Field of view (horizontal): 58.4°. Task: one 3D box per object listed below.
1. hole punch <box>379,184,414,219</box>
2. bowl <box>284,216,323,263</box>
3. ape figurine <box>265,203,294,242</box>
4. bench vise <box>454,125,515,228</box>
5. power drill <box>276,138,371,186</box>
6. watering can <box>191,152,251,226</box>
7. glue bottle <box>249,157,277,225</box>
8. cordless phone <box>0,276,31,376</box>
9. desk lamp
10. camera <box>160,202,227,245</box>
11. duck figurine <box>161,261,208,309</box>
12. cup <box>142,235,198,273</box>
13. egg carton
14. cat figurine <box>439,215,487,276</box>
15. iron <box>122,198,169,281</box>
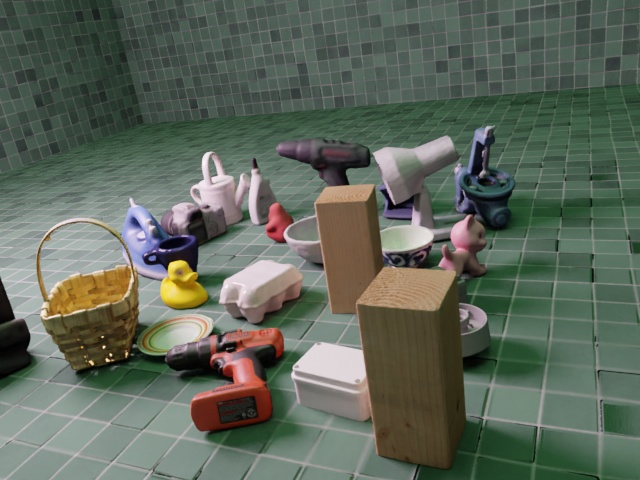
[{"bbox_3d":[0.205,-0.107,1.400,0.108,0.091,0.101,4,25,29],"label":"hole punch"},{"bbox_3d":[0.011,0.004,1.221,0.167,0.075,0.167,-8,22,3],"label":"bowl"},{"bbox_3d":[-0.096,-0.045,1.363,0.078,0.092,0.076,-18,23,-22],"label":"ape figurine"},{"bbox_3d":[0.346,-0.153,1.285,0.122,0.220,0.206,-20,24,-25],"label":"bench vise"},{"bbox_3d":[0.018,-0.156,1.439,0.229,0.209,0.075,-7,22,5],"label":"power drill"},{"bbox_3d":[-0.266,-0.142,1.534,0.173,0.194,0.101,-10,22,-2],"label":"watering can"},{"bbox_3d":[-0.156,-0.130,1.490,0.078,0.173,0.037,-25,27,-35],"label":"glue bottle"},{"bbox_3d":[-0.578,0.143,0.957,0.093,0.185,0.148,11,29,40],"label":"cordless phone"},{"bbox_3d":[0.224,-0.110,1.233,0.203,0.214,0.118,-9,22,0],"label":"desk lamp"},{"bbox_3d":[-0.334,-0.051,1.461,0.136,0.101,0.143,12,29,42],"label":"camera"},{"bbox_3d":[-0.274,0.081,1.126,0.104,0.086,0.078,6,26,34],"label":"duck figurine"},{"bbox_3d":[-0.305,0.051,1.202,0.118,0.095,0.091,-19,24,-23],"label":"cup"},{"bbox_3d":[-0.107,0.091,1.058,0.107,0.069,0.151,9,28,39],"label":"egg carton"},{"bbox_3d":[0.259,0.012,1.045,0.128,0.118,0.067,-27,28,-38],"label":"cat figurine"},{"bbox_3d":[-0.393,-0.009,1.322,0.119,0.141,0.257,-20,24,-25],"label":"iron"}]
